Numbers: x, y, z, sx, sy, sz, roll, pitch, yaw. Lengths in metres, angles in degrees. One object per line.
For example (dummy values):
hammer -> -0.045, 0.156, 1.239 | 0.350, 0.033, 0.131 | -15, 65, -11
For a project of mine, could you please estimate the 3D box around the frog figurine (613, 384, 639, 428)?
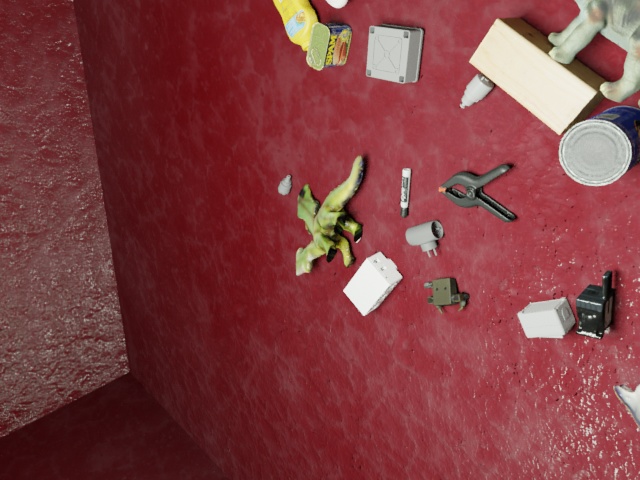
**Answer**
frog figurine -> 0.604, 0.259, 0.866 | 0.137, 0.125, 0.156 | 33, 128, -11

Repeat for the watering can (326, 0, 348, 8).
watering can -> -0.027, -0.651, 1.065 | 0.228, 0.104, 0.340 | 50, 172, 42

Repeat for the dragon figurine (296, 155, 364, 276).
dragon figurine -> 0.004, -0.070, 1.391 | 0.246, 0.123, 0.403 | 36, 121, 42
